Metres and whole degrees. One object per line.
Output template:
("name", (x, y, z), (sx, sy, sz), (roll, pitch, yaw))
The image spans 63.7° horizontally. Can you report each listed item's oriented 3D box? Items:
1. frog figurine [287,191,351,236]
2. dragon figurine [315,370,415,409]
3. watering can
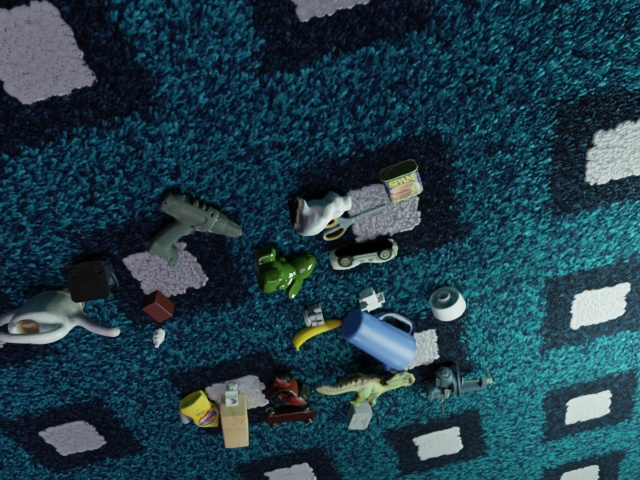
("frog figurine", (0.004, -0.069, 1.376), (0.159, 0.124, 0.135), (1, 161, -20))
("dragon figurine", (0.191, 0.487, 1.778), (0.240, 0.124, 0.407), (-32, 150, 27))
("watering can", (-0.714, 0.218, 1.425), (0.348, 0.228, 0.102), (1, 111, -8))
